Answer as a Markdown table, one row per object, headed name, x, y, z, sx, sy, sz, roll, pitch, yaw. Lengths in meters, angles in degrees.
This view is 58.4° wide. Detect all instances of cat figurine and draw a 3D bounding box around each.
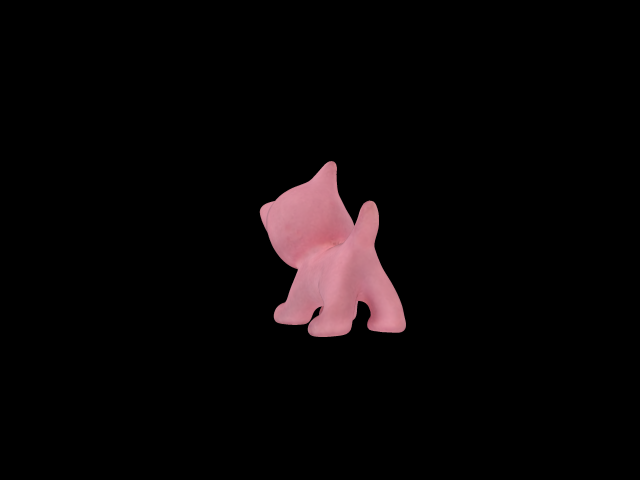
| name | x | y | z | sx | sy | sz | roll | pitch | yaw |
| --- | --- | --- | --- | --- | --- | --- | --- | --- | --- |
| cat figurine | 0.004 | 0.001 | 0.400 | 0.067 | 0.118 | 0.127 | 0 | 0 | -28 |
